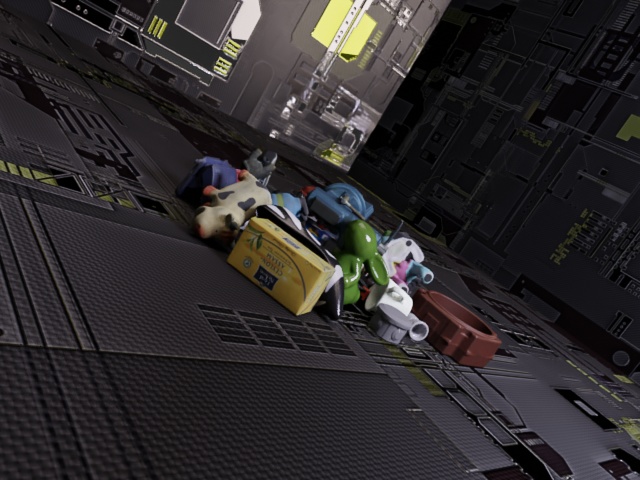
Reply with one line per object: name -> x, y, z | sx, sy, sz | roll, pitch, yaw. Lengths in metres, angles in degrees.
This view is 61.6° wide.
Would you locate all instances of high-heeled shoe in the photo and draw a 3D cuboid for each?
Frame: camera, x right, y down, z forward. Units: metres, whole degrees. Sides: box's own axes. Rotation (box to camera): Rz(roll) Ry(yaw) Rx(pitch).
high-heeled shoe -> -0.039, 0.032, 1.000 | 0.145, 0.086, 0.249 | 35, 19, -47

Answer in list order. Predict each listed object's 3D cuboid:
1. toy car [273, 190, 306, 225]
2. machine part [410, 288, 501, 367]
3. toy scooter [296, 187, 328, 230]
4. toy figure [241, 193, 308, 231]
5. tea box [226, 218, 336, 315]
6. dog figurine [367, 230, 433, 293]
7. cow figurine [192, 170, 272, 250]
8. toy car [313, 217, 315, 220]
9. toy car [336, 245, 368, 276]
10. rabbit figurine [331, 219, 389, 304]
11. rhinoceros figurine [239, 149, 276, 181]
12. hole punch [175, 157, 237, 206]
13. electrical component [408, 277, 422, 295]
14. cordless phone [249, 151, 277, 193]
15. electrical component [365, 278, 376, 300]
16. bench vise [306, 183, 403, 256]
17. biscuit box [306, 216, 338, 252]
toy car -> -0.091, -0.052, 1.324 | 0.102, 0.109, 0.162 | 51, -10, -28
machine part -> 0.314, 0.205, 1.280 | 0.201, 0.087, 0.201 | 21, 15, -45
toy scooter -> 0.001, -0.075, 1.385 | 0.184, 0.075, 0.135 | 39, 14, 15
toy figure -> -0.119, -0.066, 1.188 | 0.180, 0.082, 0.089 | -8, 44, -16
tea box -> -0.069, 0.045, 0.955 | 0.170, 0.098, 0.068 | 34, 11, 18
dog figurine -> 0.175, 0.059, 1.359 | 0.191, 0.108, 0.219 | 61, -12, -13
cow figurine -> -0.170, -0.054, 1.048 | 0.127, 0.085, 0.195 | 32, 41, 22
toy car -> -0.050, -0.075, 1.592 | 0.202, 0.053, 0.089 | 28, -3, -9
toy car -> 0.077, 0.033, 1.269 | 0.073, 0.056, 0.202 | 19, 19, -6
rabbit figurine -> 0.068, 0.047, 1.106 | 0.159, 0.170, 0.121 | 28, 13, -12
rhinoceros figurine -> -0.187, -0.166, 1.409 | 0.073, 0.112, 0.190 | 45, -21, -8
hole punch -> -0.234, -0.115, 1.175 | 0.092, 0.115, 0.142 | 44, 15, 17
electrical component -> 0.225, 0.103, 1.499 | 0.047, 0.074, 0.119 | 25, 18, -32
cordless phone -> -0.130, -0.155, 1.493 | 0.184, 0.146, 0.088 | 38, 22, 34
electrical component -> 0.143, 0.134, 1.257 | 0.102, 0.045, 0.078 | 31, 40, 13
bench vise -> 0.082, -0.056, 1.257 | 0.224, 0.128, 0.240 | 27, 23, 10
biscuit box -> -0.003, -0.004, 1.406 | 0.203, 0.059, 0.063 | 33, 13, 5
